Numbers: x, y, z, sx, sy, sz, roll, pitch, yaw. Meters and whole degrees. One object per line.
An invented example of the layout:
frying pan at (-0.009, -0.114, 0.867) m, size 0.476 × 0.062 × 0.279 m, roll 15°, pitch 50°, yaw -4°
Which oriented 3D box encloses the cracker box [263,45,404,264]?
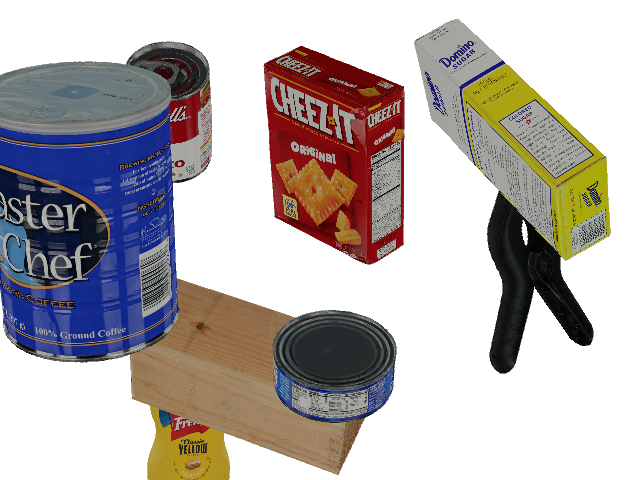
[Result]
cracker box at (0.015, -0.097, 1.239) m, size 0.164 × 0.214 × 0.072 m, roll 28°, pitch 46°, yaw 36°

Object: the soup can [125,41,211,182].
soup can at (-0.125, -0.106, 0.891) m, size 0.068 × 0.068 × 0.102 m, roll 0°, pitch -38°, yaw -4°

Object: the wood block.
wood block at (-0.060, 0.121, 0.973) m, size 0.206 × 0.090 × 0.090 m, roll 18°, pitch 43°, yaw 14°

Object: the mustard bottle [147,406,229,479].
mustard bottle at (-0.151, 0.202, 1.249) m, size 0.096 × 0.192 × 0.058 m, roll 0°, pitch 15°, yaw -15°

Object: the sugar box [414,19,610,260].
sugar box at (0.136, -0.075, 0.766) m, size 0.048 × 0.176 × 0.093 m, roll -29°, pitch -37°, yaw -5°

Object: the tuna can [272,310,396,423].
tuna can at (0.009, 0.087, 0.741) m, size 0.086 × 0.034 × 0.086 m, roll 1°, pitch 33°, yaw -1°

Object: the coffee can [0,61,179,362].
coffee can at (-0.132, -0.018, 0.598) m, size 0.103 × 0.140 × 0.103 m, roll 1°, pitch 26°, yaw -1°

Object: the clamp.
clamp at (0.178, 0.031, 0.933) m, size 0.120 × 0.171 × 0.039 m, roll -23°, pitch 8°, yaw -40°
